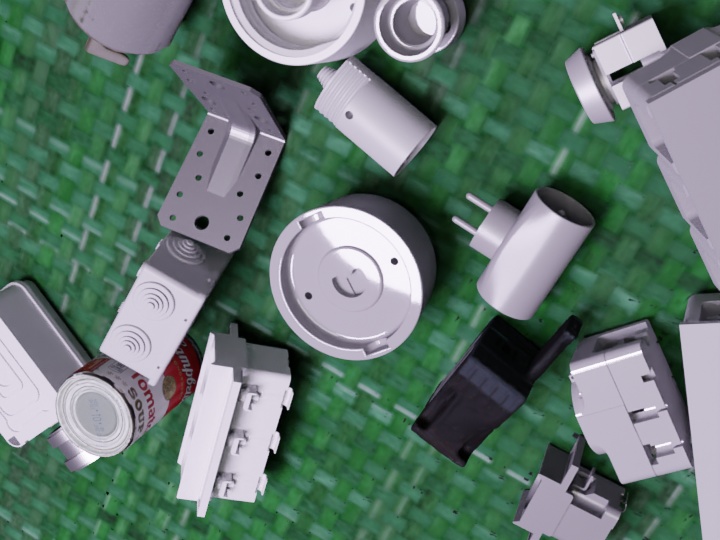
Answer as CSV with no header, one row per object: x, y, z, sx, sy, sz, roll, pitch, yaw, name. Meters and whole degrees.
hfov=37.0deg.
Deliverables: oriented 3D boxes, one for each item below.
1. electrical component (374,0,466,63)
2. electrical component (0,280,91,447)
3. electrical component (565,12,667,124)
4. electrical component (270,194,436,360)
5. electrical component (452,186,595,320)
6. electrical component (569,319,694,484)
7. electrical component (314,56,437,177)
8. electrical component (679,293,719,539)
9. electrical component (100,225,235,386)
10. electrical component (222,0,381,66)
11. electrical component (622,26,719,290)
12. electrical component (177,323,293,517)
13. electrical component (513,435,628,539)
0.038,-0.154,0.662,0.045,0.055,0.045,7,112,19,electrical component
-0.273,0.074,0.868,0.078,0.057,0.113,-34,95,28,electrical component
0.155,-0.117,0.636,0.055,0.048,0.066,-25,99,19,electrical component
0.000,0.000,0.731,0.108,0.060,0.108,8,112,19,electrical component
0.098,-0.020,0.695,0.079,0.043,0.077,33,118,7,electrical component
0.175,0.087,0.700,0.056,0.050,0.089,-21,101,26,electrical component
0.006,-0.103,0.700,0.081,0.043,0.043,41,118,3,electrical component
0.264,0.107,0.666,0.105,0.060,0.186,-4,107,23,electrical component
-0.138,0.020,0.772,0.048,0.099,0.099,31,118,-6,electrical component
-0.037,-0.181,0.679,0.108,0.060,0.108,7,111,19,electrical component
0.220,-0.058,0.599,0.089,0.061,0.150,-28,112,9,electrical component
-0.094,0.113,0.804,0.063,0.078,0.121,11,116,-14,electrical component
0.147,0.161,0.744,0.064,0.042,0.081,25,117,7,electrical component
